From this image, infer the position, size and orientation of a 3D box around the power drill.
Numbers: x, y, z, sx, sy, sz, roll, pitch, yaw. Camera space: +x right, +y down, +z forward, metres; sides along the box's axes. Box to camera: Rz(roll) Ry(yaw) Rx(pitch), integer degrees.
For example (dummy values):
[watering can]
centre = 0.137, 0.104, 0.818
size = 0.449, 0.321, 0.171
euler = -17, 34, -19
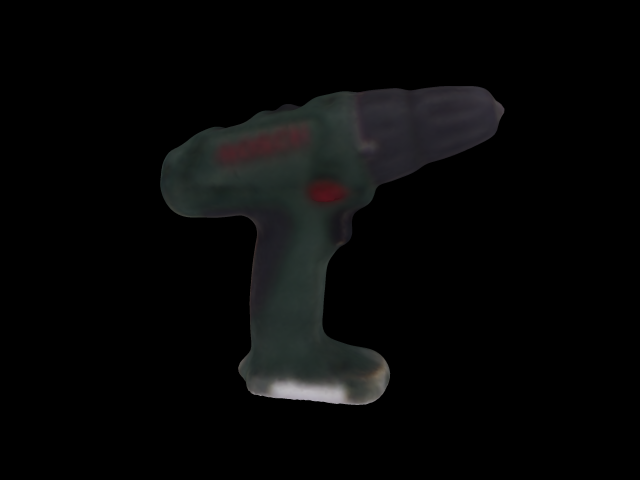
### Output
[power drill]
centre = 0.004, 0.001, 0.400
size = 0.229, 0.208, 0.076
euler = 2, 11, 12
